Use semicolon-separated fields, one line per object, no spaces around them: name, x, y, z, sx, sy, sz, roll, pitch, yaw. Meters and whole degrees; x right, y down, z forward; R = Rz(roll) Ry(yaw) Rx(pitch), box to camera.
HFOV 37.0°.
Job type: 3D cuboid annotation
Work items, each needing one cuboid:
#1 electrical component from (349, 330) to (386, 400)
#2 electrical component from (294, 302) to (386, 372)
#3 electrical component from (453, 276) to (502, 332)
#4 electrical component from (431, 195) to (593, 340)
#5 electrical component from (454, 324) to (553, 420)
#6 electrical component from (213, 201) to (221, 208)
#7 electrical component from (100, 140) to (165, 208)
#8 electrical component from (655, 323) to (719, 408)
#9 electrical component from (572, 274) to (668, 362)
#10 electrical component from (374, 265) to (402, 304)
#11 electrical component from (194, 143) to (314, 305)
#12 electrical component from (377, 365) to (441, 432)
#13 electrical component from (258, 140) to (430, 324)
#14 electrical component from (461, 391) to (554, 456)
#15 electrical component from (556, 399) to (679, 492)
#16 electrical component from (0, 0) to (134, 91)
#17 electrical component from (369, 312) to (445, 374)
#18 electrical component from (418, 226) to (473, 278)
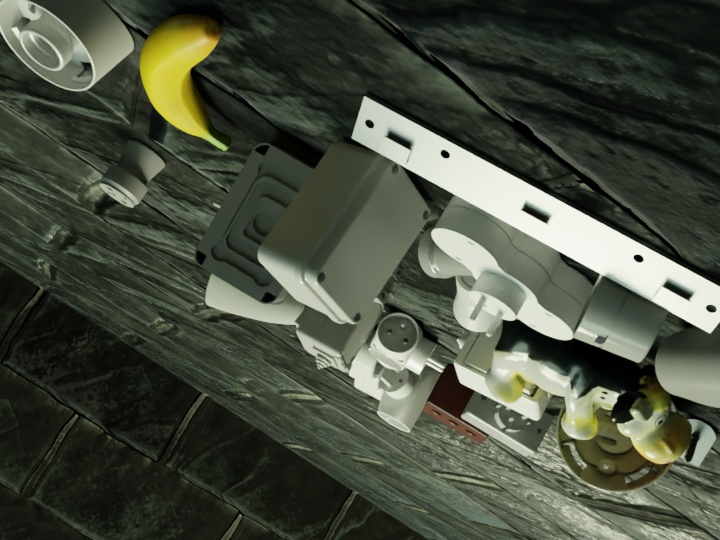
electrical component;0.002;0.103;1.266;0.074;0.052;0.138;26;163;19
electrical component;-0.025;0.055;1.086;0.061;0.096;0.061;27;164;16
electrical component;0.094;0.016;0.850;0.044;0.044;0.065;26;159;20
electrical component;0.102;0.011;0.755;0.138;0.073;0.052;40;162;-28
electrical component;0.126;0.077;0.935;0.096;0.061;0.061;26;163;21
electrical component;-0.106;-0.045;1.035;0.079;0.043;0.077;27;164;17
electrical component;-0.231;-0.097;1.088;0.045;0.055;0.045;29;164;9
electrical component;0.252;0.074;0.719;0.079;0.044;0.077;37;164;-18
electrical component;0.174;0.029;0.714;0.047;0.055;0.055;25;164;9
electrical component;0.000;0.000;0.977;0.064;0.042;0.081;14;158;39
electrical component;-0.070;-0.036;0.856;0.078;0.113;0.057;31;-177;4
electrical component;0.049;0.132;1.222;0.043;0.077;0.079;16;158;44
electrical component;-0.009;-0.027;0.778;0.057;0.113;0.078;23;163;38
electrical component;0.159;0.151;1.127;0.083;0.047;0.075;31;164;2
electrical component;0.213;0.137;0.892;0.099;0.099;0.064;26;170;18
electrical component;-0.228;-0.189;0.832;0.099;0.064;0.099;24;150;15
electrical component;0.053;0.084;1.126;0.079;0.044;0.077;30;164;8
electrical component;0.073;-0.013;0.803;0.046;0.040;0.040;4;149;48
